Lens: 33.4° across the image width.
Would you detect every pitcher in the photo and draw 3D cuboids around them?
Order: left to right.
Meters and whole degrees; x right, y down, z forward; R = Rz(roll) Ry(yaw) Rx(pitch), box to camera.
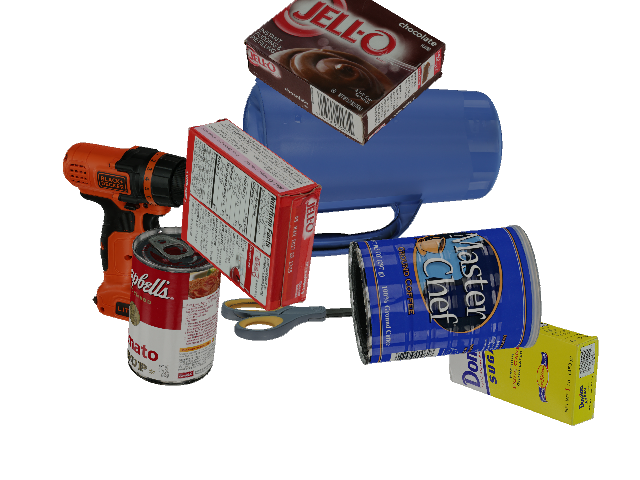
[{"bbox_3d":[0.048,-0.080,1.039,0.242,0.149,0.145,-2,30,-13],"label":"pitcher"}]

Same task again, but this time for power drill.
[{"bbox_3d":[-0.168,-0.004,1.078,0.185,0.188,0.057,12,29,22],"label":"power drill"}]

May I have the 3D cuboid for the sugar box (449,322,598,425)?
[{"bbox_3d":[0.221,0.133,1.183,0.048,0.093,0.177,-9,15,-43],"label":"sugar box"}]

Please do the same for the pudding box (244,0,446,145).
[{"bbox_3d":[0.017,-0.129,0.752,0.114,0.090,0.039,37,-25,22],"label":"pudding box"}]

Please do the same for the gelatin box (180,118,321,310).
[{"bbox_3d":[-0.039,-0.015,0.584,0.030,0.073,0.089,-18,40,-36],"label":"gelatin box"}]

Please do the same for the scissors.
[{"bbox_3d":[-0.012,0.089,1.189,0.201,0.016,0.096,4,22,1],"label":"scissors"}]

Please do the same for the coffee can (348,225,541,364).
[{"bbox_3d":[0.099,0.045,0.882,0.140,0.103,0.103,-6,0,-5],"label":"coffee can"}]

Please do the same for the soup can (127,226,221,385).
[{"bbox_3d":[-0.110,0.049,0.806,0.068,0.102,0.068,6,26,-3],"label":"soup can"}]
